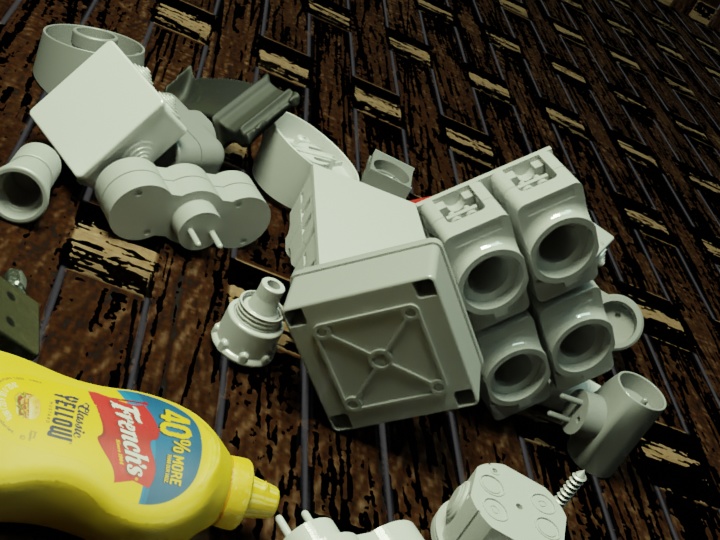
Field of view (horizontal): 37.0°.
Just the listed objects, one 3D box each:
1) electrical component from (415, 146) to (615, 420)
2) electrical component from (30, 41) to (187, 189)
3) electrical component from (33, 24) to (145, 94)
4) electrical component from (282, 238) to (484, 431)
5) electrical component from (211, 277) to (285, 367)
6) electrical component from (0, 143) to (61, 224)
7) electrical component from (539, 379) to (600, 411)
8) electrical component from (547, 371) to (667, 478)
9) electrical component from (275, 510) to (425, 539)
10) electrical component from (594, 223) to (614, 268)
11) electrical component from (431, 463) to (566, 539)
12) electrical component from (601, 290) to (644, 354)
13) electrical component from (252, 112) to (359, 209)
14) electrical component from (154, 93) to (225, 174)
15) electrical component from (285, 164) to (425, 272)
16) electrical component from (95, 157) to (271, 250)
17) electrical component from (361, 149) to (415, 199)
[{"bbox_3d":[0.121,0.017,0.797,0.105,0.186,0.060,-24,38,-5],"label":"electrical component"},{"bbox_3d":[-0.197,-0.116,0.847,0.099,0.100,0.048,48,-1,30],"label":"electrical component"},{"bbox_3d":[-0.242,-0.182,0.970,0.099,0.064,0.099,13,23,-6],"label":"electrical component"},{"bbox_3d":[0.017,0.045,0.727,0.056,0.109,0.108,-76,149,-58],"label":"electrical component"},{"bbox_3d":[-0.073,0.034,0.752,0.048,0.062,0.048,22,29,-13],"label":"electrical component"},{"bbox_3d":[-0.242,-0.067,0.783,0.044,0.044,0.065,23,24,-12],"label":"electrical component"},{"bbox_3d":[0.179,0.104,0.893,0.065,0.044,0.044,29,28,-11],"label":"electrical component"},{"bbox_3d":[0.185,0.116,0.840,0.079,0.077,0.044,20,30,-17],"label":"electrical component"},{"bbox_3d":[-0.022,0.164,0.599,0.138,0.052,0.073,1,39,-41],"label":"electrical component"},{"bbox_3d":[0.212,-0.031,1.132,0.100,0.048,0.100,37,29,13],"label":"electrical component"},{"bbox_3d":[0.091,0.169,0.695,0.080,0.051,0.080,22,29,-13],"label":"electrical component"},{"bbox_3d":[0.197,0.032,1.015,0.138,0.052,0.073,30,-6,9],"label":"electrical component"},{"bbox_3d":[-0.048,-0.096,0.982,0.099,0.064,0.099,23,29,-13],"label":"electrical component"},{"bbox_3d":[-0.161,-0.106,0.906,0.059,0.053,0.095,-8,46,-49],"label":"electrical component"},{"bbox_3d":[0.000,0.000,0.875,0.105,0.060,0.186,20,30,-17],"label":"electrical component"},{"bbox_3d":[-0.129,-0.041,0.831,0.138,0.052,0.073,4,37,-38],"label":"electrical component"},{"bbox_3d":[0.017,-0.069,0.999,0.042,0.063,0.081,25,28,-7],"label":"electrical component"}]
